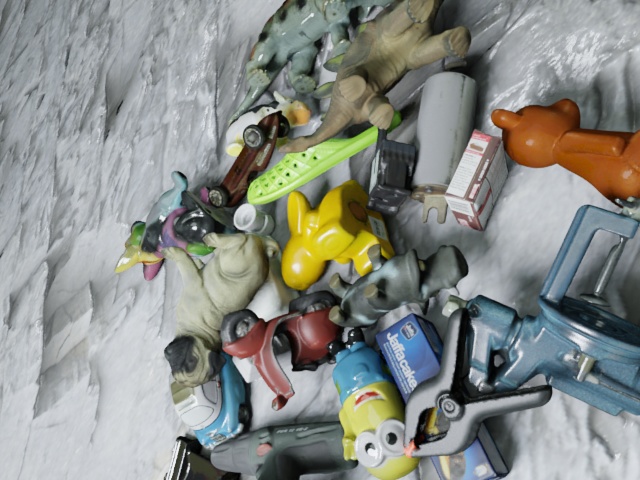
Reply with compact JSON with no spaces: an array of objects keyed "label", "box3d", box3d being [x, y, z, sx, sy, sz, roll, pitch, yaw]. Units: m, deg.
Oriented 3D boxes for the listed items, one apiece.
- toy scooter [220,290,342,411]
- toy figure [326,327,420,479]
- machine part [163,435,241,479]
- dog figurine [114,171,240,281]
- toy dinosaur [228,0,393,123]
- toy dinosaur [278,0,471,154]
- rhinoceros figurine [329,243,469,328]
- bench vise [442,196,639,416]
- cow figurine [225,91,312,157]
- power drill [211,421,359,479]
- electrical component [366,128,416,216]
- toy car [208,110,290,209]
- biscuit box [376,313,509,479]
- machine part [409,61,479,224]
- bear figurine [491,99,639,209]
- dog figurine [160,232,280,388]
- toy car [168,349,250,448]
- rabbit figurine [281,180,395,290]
[{"label":"toy scooter","box3d":[-0.037,0.146,0.719,0.075,0.184,0.135,-35,69,55]},{"label":"toy figure","box3d":[0.068,0.201,0.665,0.082,0.089,0.180,-45,44,24]},{"label":"machine part","box3d":[-0.177,0.344,0.797,0.139,0.039,0.084,9,72,37]},{"label":"dog figurine","box3d":[-0.263,0.003,0.950,0.219,0.108,0.192,-48,56,14]},{"label":"toy dinosaur","box3d":[-0.026,-0.371,0.938,0.405,0.131,0.192,-22,48,30]},{"label":"toy dinosaur","box3d":[0.105,-0.280,0.764,0.471,0.105,0.199,-45,26,-11]},{"label":"rhinoceros figurine","box3d":[0.096,0.062,0.682,0.190,0.112,0.073,-32,39,35]},{"label":"bench vise","box3d":[0.253,0.061,0.557,0.224,0.129,0.240,27,106,30]},{"label":"cow figurine","box3d":[-0.090,-0.206,0.942,0.167,0.068,0.098,-26,53,22]},{"label":"power drill","box3d":[-0.073,0.295,0.655,0.232,0.207,0.086,-17,88,18]},{"label":"electrical component","box3d":[0.096,-0.101,0.726,0.048,0.074,0.119,12,65,-6]},{"label":"toy car","box3d":[-0.113,-0.126,0.878,0.053,0.089,0.202,46,126,6]},{"label":"biscuit box","box3d":[0.139,0.188,0.633,0.063,0.059,0.203,-35,56,17]},{"label":"machine part","box3d":[0.167,-0.137,0.733,0.079,0.079,0.243,1,73,34]},{"label":"bear figurine","box3d":[0.307,-0.118,0.612,0.132,0.120,0.196,-49,48,4]},{"label":"dog figurine","box3d":[-0.131,0.097,0.748,0.172,0.121,0.190,-18,70,18]},{"label":"toy car","box3d":[-0.176,0.223,0.803,0.109,0.102,0.162,-29,56,22]},{"label":"rabbit figurine","box3d":[-0.002,-0.002,0.774,0.173,0.122,0.162,-46,48,33]}]
